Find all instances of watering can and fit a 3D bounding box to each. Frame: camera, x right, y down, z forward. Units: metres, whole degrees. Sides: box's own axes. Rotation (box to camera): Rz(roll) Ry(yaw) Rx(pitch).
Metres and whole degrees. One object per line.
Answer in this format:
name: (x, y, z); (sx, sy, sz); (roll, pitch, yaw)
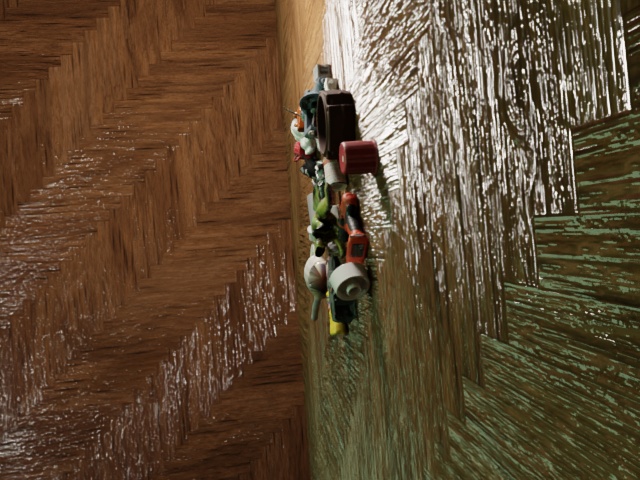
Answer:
watering can: (-0.008, 0.187, 2.109); (0.104, 0.346, 0.225); (-3, 6, -9)

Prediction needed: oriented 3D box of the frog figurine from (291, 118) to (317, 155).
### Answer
frog figurine: (-0.067, -0.440, 2.178); (0.122, 0.160, 0.137); (8, -6, -25)

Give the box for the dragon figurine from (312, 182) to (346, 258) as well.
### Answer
dragon figurine: (0.005, -0.086, 1.704); (0.122, 0.400, 0.248); (-11, 42, -13)
